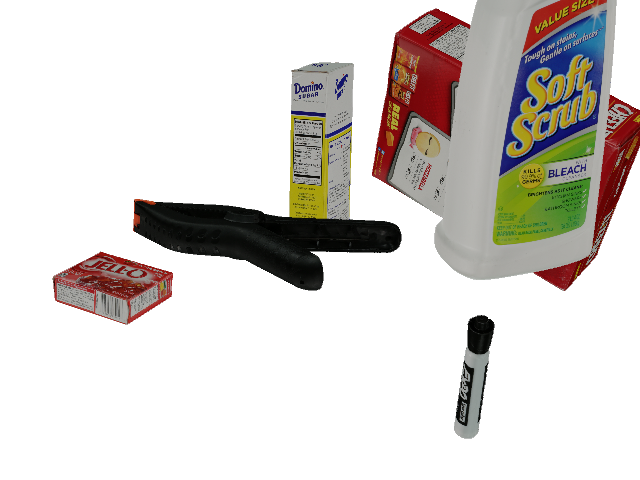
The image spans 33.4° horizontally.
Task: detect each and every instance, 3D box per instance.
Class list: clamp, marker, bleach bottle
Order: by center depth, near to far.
[{"bbox_3d":[0.124,-0.104,0.638,0.102,0.251,0.068,-10,29,-15],"label":"bleach bottle"},{"bbox_3d":[0.113,0.101,0.786,0.020,0.121,0.020,0,41,0],"label":"marker"},{"bbox_3d":[-0.057,-0.002,0.814,0.210,0.036,0.164,8,12,16],"label":"clamp"}]

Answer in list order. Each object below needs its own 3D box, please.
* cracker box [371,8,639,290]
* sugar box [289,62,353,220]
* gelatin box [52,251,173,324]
[{"bbox_3d":[0.155,-0.081,0.921,0.214,0.164,0.072,32,50,23],"label":"cracker box"},{"bbox_3d":[0.001,-0.090,1.091,0.048,0.176,0.093,4,15,17],"label":"sugar box"},{"bbox_3d":[-0.198,0.043,1.020,0.089,0.030,0.073,15,25,24],"label":"gelatin box"}]
